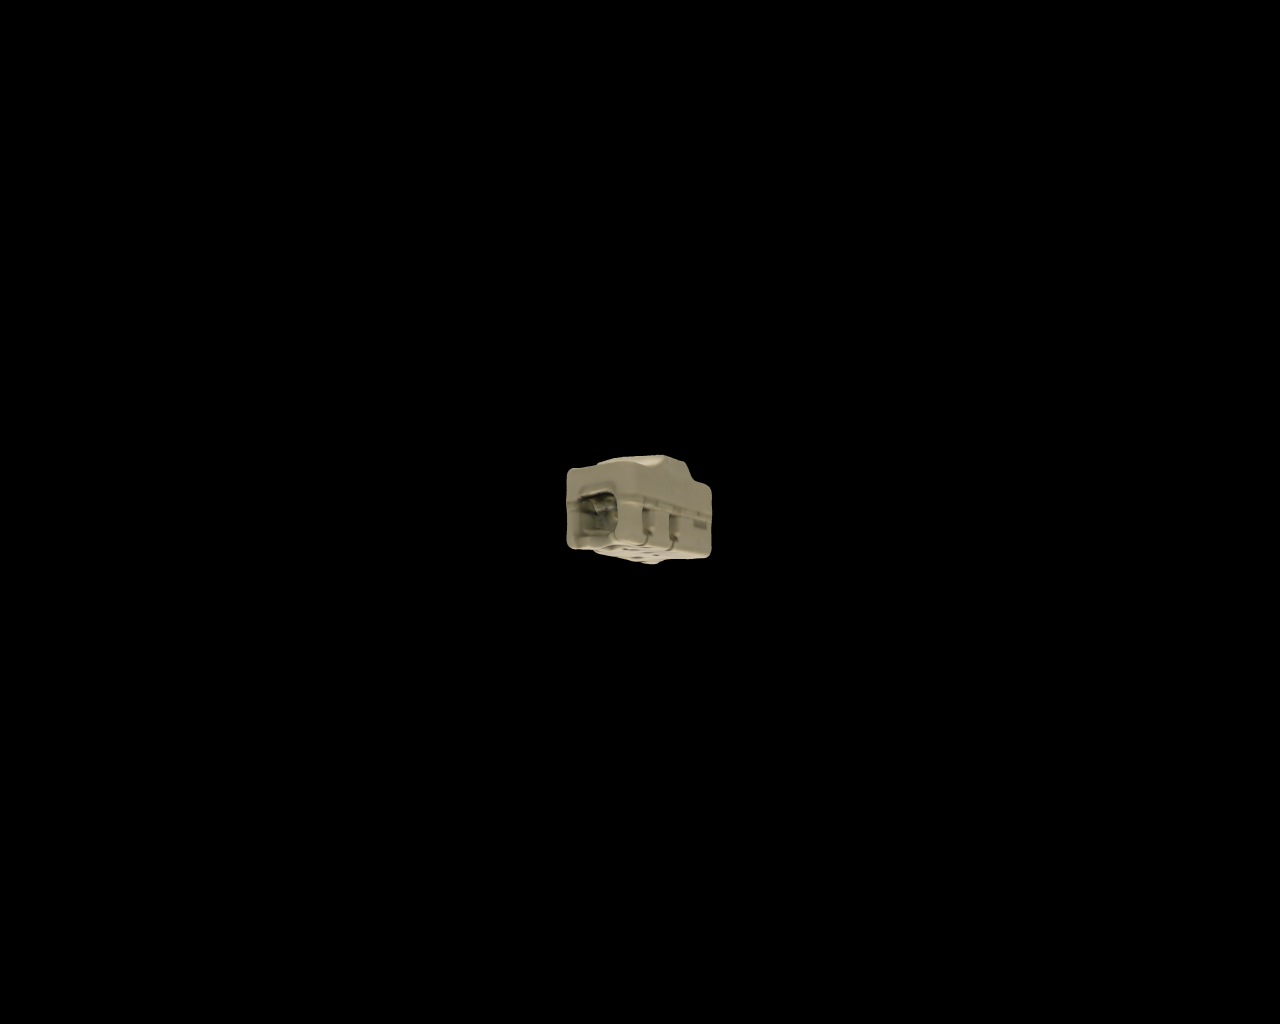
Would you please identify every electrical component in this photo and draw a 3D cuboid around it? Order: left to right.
[{"bbox_3d":[0.001,-0.003,0.650,0.050,0.055,0.089,-8,-14,35],"label":"electrical component"}]
